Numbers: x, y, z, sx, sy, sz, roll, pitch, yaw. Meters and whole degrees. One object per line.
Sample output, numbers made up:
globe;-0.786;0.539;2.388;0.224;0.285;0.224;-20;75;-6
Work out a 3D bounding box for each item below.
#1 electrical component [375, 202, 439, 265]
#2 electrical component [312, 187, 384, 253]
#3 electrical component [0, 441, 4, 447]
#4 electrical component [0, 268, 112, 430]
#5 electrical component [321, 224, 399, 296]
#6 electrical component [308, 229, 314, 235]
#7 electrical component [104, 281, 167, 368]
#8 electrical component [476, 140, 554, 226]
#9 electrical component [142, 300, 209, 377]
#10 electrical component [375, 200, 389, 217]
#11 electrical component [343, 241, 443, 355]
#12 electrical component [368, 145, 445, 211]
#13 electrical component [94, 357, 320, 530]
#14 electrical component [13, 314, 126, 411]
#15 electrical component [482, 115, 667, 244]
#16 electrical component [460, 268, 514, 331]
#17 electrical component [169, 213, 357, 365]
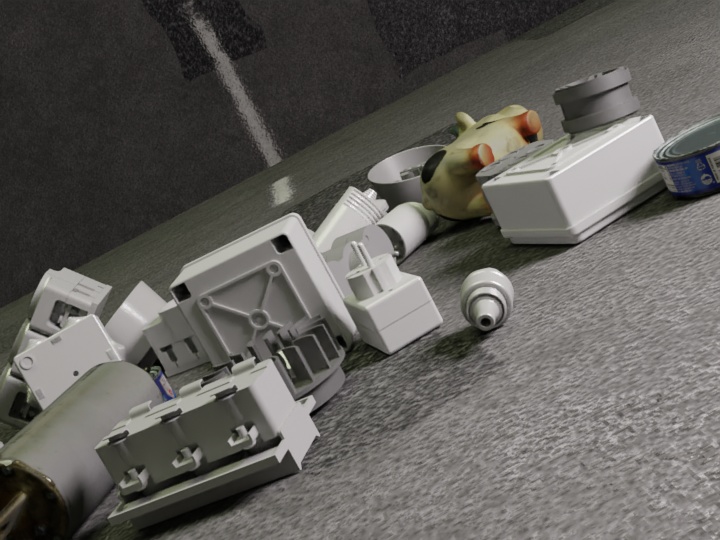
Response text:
electrical component;0.044;-0.040;1.035;0.043;0.043;0.081;-19;14;38
electrical component;-0.011;-0.043;1.029;0.081;0.043;0.043;-54;16;-9
electrical component;-0.314;0.185;0.815;0.121;0.063;0.079;-33;12;-27
electrical component;-0.316;0.080;1.091;0.089;0.062;0.150;-110;44;-79
electrical component;0.000;0.000;0.935;0.074;0.052;0.138;-21;13;31
electrical component;-0.063;-0.019;1.105;0.044;0.077;0.079;-21;13;29
electrical component;-0.232;0.072;1.103;0.108;0.060;0.108;-52;7;9
electrical component;0.145;-0.075;0.935;0.080;0.051;0.080;-27;11;6
electrical component;-0.140;0.036;1.081;0.089;0.061;0.150;-22;13;27
electrical component;-0.001;-0.035;1.096;0.080;0.051;0.080;-26;11;6
electrical component;0.014;0.013;0.778;0.047;0.076;0.066;-30;11;-11
electrical component;0.065;-0.102;1.210;0.099;0.064;0.099;-27;11;6
electrical component;-0.096;0.105;0.661;0.121;0.063;0.078;-24;12;20
electrical component;-0.264;0.098;1.003;0.100;0.099;0.048;-31;-2;-15
electrical component;0.169;-0.069;0.836;0.109;0.056;0.109;-31;12;-17
electrical component;0.081;0.022;0.690;0.035;0.035;0.061;-25;14;15
electrical component;-0.073;0.029;0.836;0.109;0.108;0.056;-25;14;14
